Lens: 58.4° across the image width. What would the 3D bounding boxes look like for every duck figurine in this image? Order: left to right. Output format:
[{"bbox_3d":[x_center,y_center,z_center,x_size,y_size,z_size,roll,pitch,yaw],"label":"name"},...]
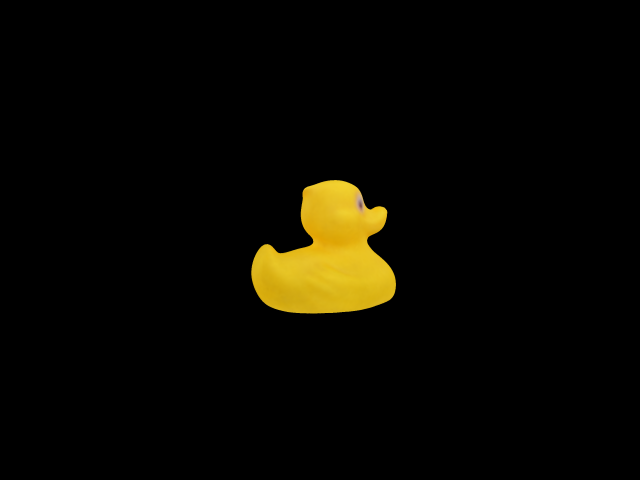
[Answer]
[{"bbox_3d":[0.004,0.001,0.400,0.105,0.086,0.077,-4,11,-20],"label":"duck figurine"}]
